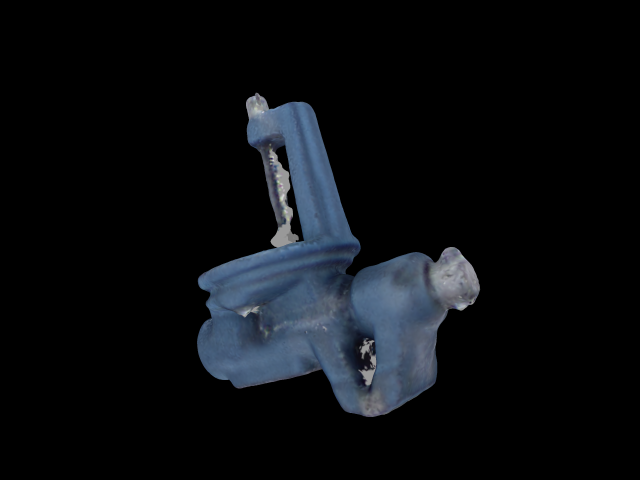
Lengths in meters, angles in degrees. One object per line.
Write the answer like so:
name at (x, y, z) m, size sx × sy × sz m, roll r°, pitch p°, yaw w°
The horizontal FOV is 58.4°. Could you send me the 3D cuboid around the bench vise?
bench vise at (0.007, 0.001, 0.412) m, size 0.207 × 0.220 × 0.122 m, roll 0°, pitch 0°, yaw 14°
